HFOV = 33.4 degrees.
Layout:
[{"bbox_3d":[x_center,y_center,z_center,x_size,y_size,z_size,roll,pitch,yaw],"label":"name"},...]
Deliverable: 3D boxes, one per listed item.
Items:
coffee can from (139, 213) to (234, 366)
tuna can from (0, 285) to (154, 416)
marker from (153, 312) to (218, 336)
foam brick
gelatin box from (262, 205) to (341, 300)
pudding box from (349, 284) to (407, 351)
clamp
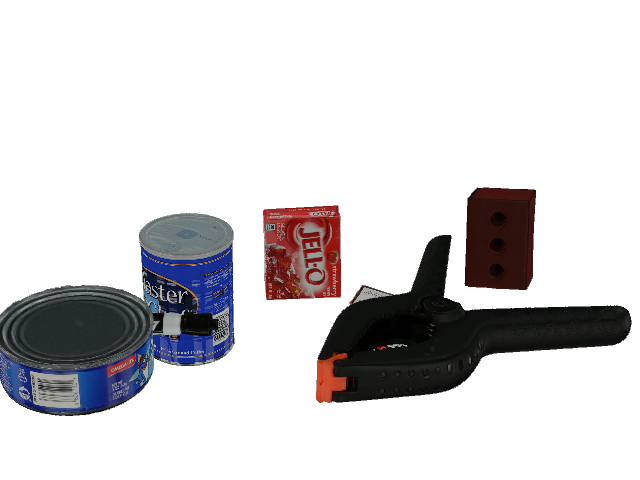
[{"bbox_3d":[-0.147,0.054,1.192,0.103,0.140,0.103,1,27,-1],"label":"coffee can"},{"bbox_3d":[-0.135,0.060,0.590,0.086,0.034,0.086,2,27,-1],"label":"tuna can"},{"bbox_3d":[-0.140,0.065,0.837,0.121,0.020,0.020,1,0,4],"label":"marker"},{"bbox_3d":[0.151,-0.002,0.892,0.053,0.078,0.051,3,15,17],"label":"foam brick"},{"bbox_3d":[-0.017,0.012,1.020,0.073,0.089,0.030,-2,26,-4],"label":"gelatin box"},{"bbox_3d":[0.093,0.108,1.242,0.114,0.090,0.039,15,46,26],"label":"pudding box"},{"bbox_3d":[0.071,0.051,0.686,0.209,0.036,0.165,-16,29,-33],"label":"clamp"}]
